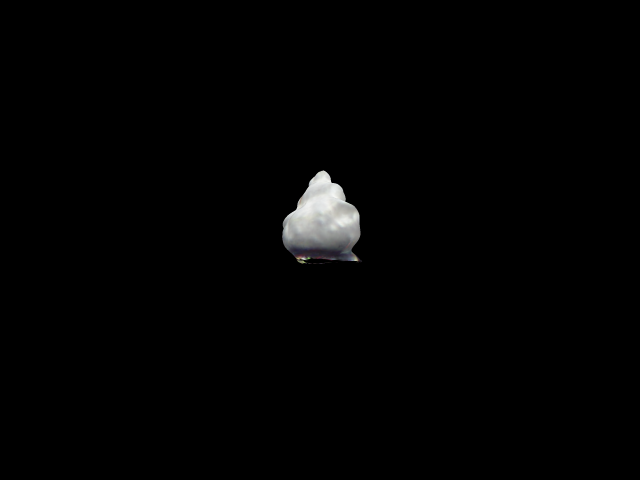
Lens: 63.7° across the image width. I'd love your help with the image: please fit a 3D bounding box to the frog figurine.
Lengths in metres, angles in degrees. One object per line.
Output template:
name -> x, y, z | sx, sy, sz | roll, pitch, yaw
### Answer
frog figurine -> 0.003, -0.043, 0.850 | 0.136, 0.161, 0.122 | -9, -13, 42
